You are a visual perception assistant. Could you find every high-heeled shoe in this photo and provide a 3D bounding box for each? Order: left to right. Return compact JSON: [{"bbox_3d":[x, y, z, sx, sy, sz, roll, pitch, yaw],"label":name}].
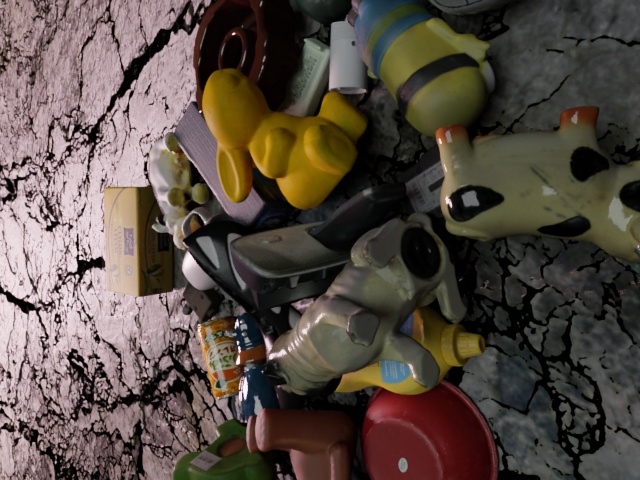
[{"bbox_3d":[-0.087,0.101,0.639,0.086,0.145,0.248,167,102,-72],"label":"high-heeled shoe"}]

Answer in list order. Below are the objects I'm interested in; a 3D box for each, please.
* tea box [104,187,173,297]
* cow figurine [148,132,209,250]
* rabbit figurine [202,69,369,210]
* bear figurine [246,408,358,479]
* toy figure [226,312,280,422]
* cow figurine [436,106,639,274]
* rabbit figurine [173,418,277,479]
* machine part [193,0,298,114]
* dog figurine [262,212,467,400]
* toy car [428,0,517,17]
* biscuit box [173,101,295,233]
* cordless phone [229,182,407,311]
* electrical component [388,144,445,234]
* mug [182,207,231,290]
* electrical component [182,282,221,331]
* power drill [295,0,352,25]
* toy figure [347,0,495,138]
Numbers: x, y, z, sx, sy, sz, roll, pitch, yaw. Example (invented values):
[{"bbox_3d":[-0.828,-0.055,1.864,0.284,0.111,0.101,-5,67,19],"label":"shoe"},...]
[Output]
[{"bbox_3d":[-0.289,0.000,0.856,0.098,0.068,0.169,2,93,39],"label":"tea box"},{"bbox_3d":[-0.215,-0.066,0.791,0.098,0.068,0.167,-7,85,45],"label":"cow figurine"},{"bbox_3d":[-0.054,-0.116,0.594,0.162,0.173,0.122,-39,26,48],"label":"rabbit figurine"},{"bbox_3d":[-0.013,0.285,0.573,0.120,0.132,0.196,127,147,-65],"label":"bear figurine"},{"bbox_3d":[-0.082,0.172,0.704,0.058,0.064,0.154,122,137,-69],"label":"toy figure"},{"bbox_3d":[0.195,-0.035,0.428,0.195,0.085,0.127,-3,85,18],"label":"cow figurine"},{"bbox_3d":[-0.084,0.341,0.706,0.159,0.121,0.170,-3,109,33],"label":"rabbit figurine"},{"bbox_3d":[-0.095,-0.226,0.668,0.179,0.056,0.179,-5,83,49],"label":"machine part"},{"bbox_3d":[0.029,0.066,0.529,0.121,0.172,0.191,45,146,-15],"label":"dog figurine"},{"bbox_3d":[0.138,-0.251,0.471,0.162,0.109,0.102,-3,111,47],"label":"toy car"},{"bbox_3d":[-0.116,-0.095,0.713,0.063,0.059,0.203,-50,63,28],"label":"biscuit box"},{"bbox_3d":[-0.002,-0.002,0.541,0.184,0.146,0.089,-44,61,59],"label":"cordless phone"},{"bbox_3d":[0.133,-0.057,0.520,0.119,0.048,0.075,-29,76,39],"label":"electrical component"},{"bbox_3d":[-0.149,0.016,0.729,0.109,0.081,0.107,46,129,-3],"label":"mug"},{"bbox_3d":[-0.174,0.087,0.797,0.063,0.021,0.094,46,119,27],"label":"electrical component"},{"bbox_3d":[0.031,-0.368,0.570,0.207,0.086,0.232,53,125,15],"label":"power drill"},{"bbox_3d":[0.089,-0.174,0.522,0.089,0.082,0.180,-38,69,0],"label":"toy figure"}]
